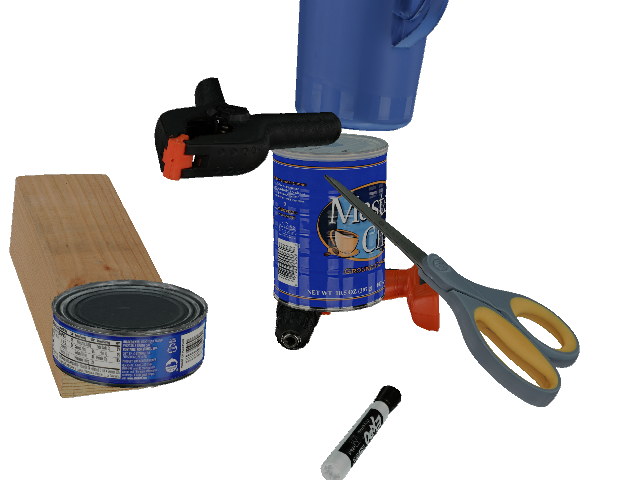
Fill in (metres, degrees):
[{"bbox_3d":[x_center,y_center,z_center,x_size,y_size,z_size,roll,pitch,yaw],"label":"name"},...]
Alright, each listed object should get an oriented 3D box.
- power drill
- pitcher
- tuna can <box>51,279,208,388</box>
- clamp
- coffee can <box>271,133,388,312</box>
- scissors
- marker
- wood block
[{"bbox_3d":[0.044,0.069,1.237,0.188,0.057,0.184,0,27,7],"label":"power drill"},{"bbox_3d":[0.048,-0.221,0.933,0.145,0.243,0.149,8,15,7],"label":"pitcher"},{"bbox_3d":[-0.106,0.051,0.597,0.086,0.034,0.086,4,16,-1],"label":"tuna can"},{"bbox_3d":[-0.073,-0.082,0.765,0.120,0.039,0.171,17,21,26],"label":"clamp"},{"bbox_3d":[0.008,-0.019,0.951,0.103,0.140,0.103,0,15,0],"label":"coffee can"},{"bbox_3d":[0.090,0.023,0.681,0.096,0.016,0.202,-7,48,-43],"label":"scissors"},{"bbox_3d":[0.034,0.148,0.831,0.020,0.020,0.121,0,22,28],"label":"marker"},{"bbox_3d":[-0.208,0.033,0.946,0.090,0.091,0.206,-3,36,-28],"label":"wood block"}]
